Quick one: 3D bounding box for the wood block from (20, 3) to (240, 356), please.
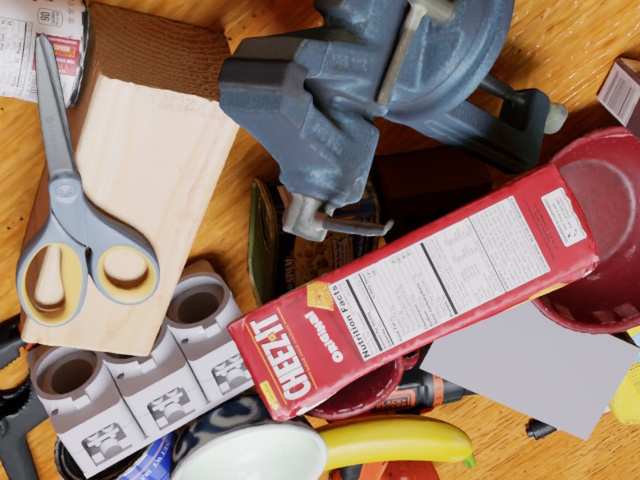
[{"bbox_3d":[-0.127,-0.033,0.686,0.090,0.091,0.206,10,127,-23],"label":"wood block"}]

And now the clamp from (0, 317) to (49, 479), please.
[{"bbox_3d":[-0.254,0.143,0.835,0.164,0.036,0.210,25,116,-33],"label":"clamp"}]

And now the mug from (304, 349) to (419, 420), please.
[{"bbox_3d":[0.021,0.079,0.835,0.117,0.081,0.093,1,129,-18],"label":"mug"}]

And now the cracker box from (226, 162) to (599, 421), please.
[{"bbox_3d":[0.060,0.036,0.684,0.214,0.072,0.164,-27,175,3],"label":"cracker box"}]

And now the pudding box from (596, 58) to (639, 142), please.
[{"bbox_3d":[0.262,-0.084,0.746,0.090,0.113,0.039,4,125,-20],"label":"pudding box"}]

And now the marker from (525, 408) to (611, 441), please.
[{"bbox_3d":[0.255,0.164,1.024,0.121,0.020,0.020,-22,133,2],"label":"marker"}]

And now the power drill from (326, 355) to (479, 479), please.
[{"bbox_3d":[0.079,0.169,0.950,0.184,0.057,0.188,-6,129,-8],"label":"power drill"}]

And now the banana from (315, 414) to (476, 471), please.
[{"bbox_3d":[0.046,0.174,0.884,0.197,0.037,0.070,1,125,-13],"label":"banana"}]

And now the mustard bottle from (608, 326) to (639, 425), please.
[{"bbox_3d":[0.274,0.083,0.933,0.096,0.058,0.191,-31,132,7],"label":"mustard bottle"}]

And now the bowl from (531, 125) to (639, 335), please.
[{"bbox_3d":[0.212,-0.012,0.811,0.162,0.055,0.162,-4,107,-13],"label":"bowl"}]

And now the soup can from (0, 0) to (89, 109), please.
[{"bbox_3d":[-0.190,-0.114,0.610,0.102,0.068,0.069,7,127,-23],"label":"soup can"}]

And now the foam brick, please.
[{"bbox_3d":[0.081,-0.032,0.777,0.078,0.051,0.053,-10,132,-9],"label":"foam brick"}]

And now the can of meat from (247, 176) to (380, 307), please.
[{"bbox_3d":[-0.005,0.001,0.777,0.083,0.057,0.102,-7,132,-15],"label":"can of meat"}]

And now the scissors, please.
[{"bbox_3d":[-0.129,-0.025,0.619,0.096,0.016,0.202,4,128,-21],"label":"scissors"}]

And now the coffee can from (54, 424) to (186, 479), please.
[{"bbox_3d":[-0.131,0.186,0.866,0.103,0.103,0.140,-30,132,9],"label":"coffee can"}]
